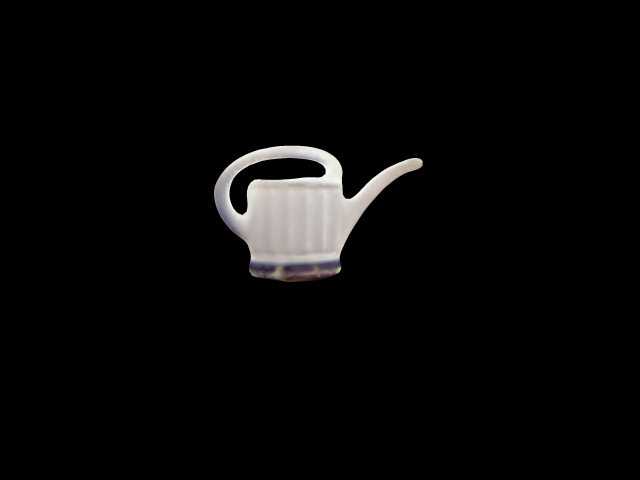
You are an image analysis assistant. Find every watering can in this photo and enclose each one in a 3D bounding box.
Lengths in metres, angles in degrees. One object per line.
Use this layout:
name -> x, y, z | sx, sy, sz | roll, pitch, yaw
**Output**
watering can -> 0.003, -0.043, 0.850 | 0.348, 0.223, 0.104 | -1, 5, -7
